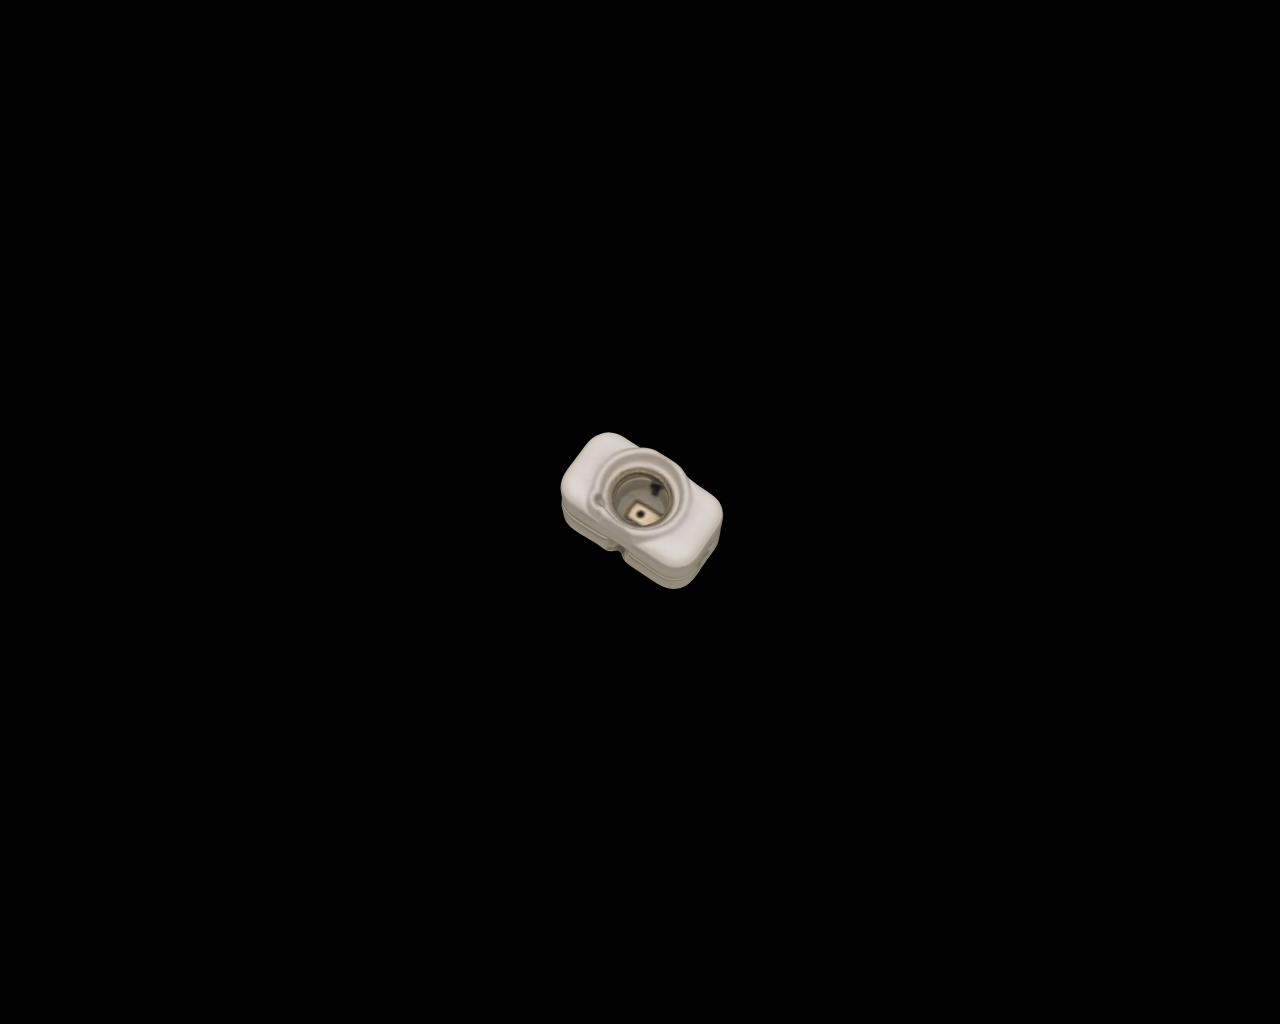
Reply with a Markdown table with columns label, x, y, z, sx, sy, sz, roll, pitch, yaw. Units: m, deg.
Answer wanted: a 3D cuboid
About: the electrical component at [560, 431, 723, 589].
| label | x | y | z | sx | sy | sz | roll | pitch | yaw |
| --- | --- | --- | --- | --- | --- | --- | --- | --- | --- |
| electrical component | 0.001 | -0.003 | 0.650 | 0.095 | 0.054 | 0.059 | 33 | -16 | 11 |
